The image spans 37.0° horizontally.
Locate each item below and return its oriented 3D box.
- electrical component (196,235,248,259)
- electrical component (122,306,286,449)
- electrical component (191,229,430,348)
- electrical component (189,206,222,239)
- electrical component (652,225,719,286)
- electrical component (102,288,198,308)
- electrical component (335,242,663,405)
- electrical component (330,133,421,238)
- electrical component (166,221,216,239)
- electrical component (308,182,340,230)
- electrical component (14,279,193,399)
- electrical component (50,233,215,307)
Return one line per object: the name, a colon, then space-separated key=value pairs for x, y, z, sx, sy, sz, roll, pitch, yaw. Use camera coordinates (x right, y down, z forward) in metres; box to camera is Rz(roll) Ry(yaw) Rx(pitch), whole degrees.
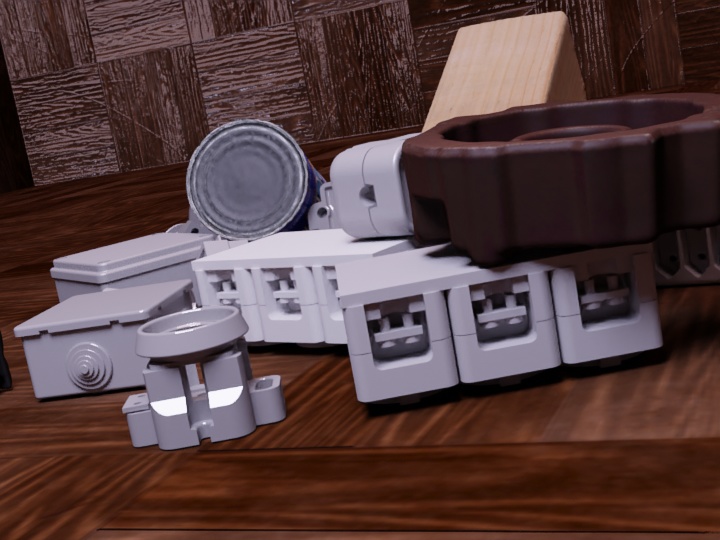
electrical component: x=-0.094 y=0.004 z=0.833 sx=0.055 sy=0.066 sz=0.048 roll=-6 pitch=-28 yaw=-25
electrical component: x=-0.081 y=0.052 z=0.542 sx=0.078 sy=0.057 sz=0.058 roll=-10 pitch=10 yaw=0
electrical component: x=-0.020 y=0.012 z=0.685 sx=0.150 sy=0.061 sz=0.089 roll=-2 pitch=13 yaw=39
electrical component: x=-0.131 y=-0.044 z=1.062 sx=0.051 sy=0.080 sz=0.080 roll=-12 pitch=9 yaw=-38
electrical component: x=0.220 y=-0.023 z=0.681 sx=0.066 sy=0.047 sz=0.077 roll=-4 pitch=12 yaw=30
electrical component: x=-0.149 y=0.032 z=0.769 sx=0.065 sy=0.044 sz=0.044 roll=-5 pitch=10 yaw=3
electrical component: x=0.067 y=0.021 z=0.551 sx=0.150 sy=0.061 sz=0.089 roll=-10 pitch=10 yaw=-1
electrical component: x=0.028 y=-0.054 z=0.665 sx=0.059 sy=0.053 sz=0.095 roll=-2 pitch=13 yaw=39
electrical component: x=-0.162 y=-0.019 z=1.018 sx=0.048 sy=0.066 sz=0.055 roll=34 pitch=-8 yaw=-22
electrical component: x=-0.007 y=-0.032 z=0.897 sx=0.058 sy=0.078 sz=0.057 roll=-11 pitch=-10 yaw=19
electrical component: x=-0.157 y=0.044 z=0.686 sx=0.100 sy=0.048 sz=0.099 roll=-8 pitch=10 yaw=12
electrical component: x=-0.181 y=0.008 z=0.884 sx=0.109 sy=0.056 sz=0.109 roll=-17 pitch=12 yaw=-34
